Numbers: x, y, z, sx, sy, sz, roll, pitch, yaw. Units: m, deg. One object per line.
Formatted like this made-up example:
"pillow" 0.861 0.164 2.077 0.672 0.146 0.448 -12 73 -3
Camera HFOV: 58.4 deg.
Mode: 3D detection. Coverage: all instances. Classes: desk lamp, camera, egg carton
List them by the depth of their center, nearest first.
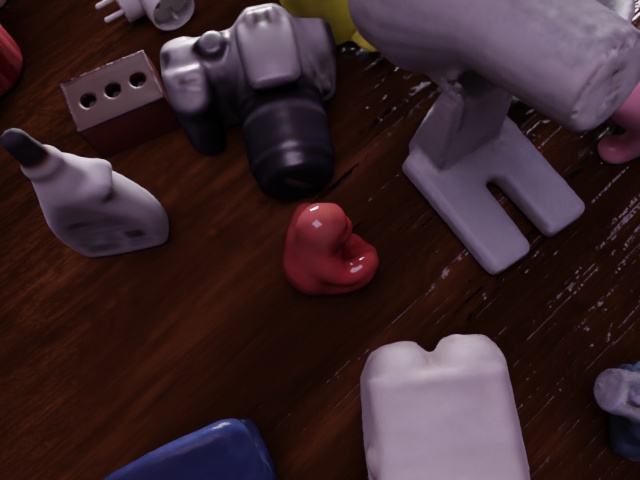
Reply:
"egg carton" 0.083 0.142 0.387 0.107 0.069 0.150 -8 72 1
"desk lamp" 0.116 -0.107 0.391 0.118 0.213 0.203 -34 73 -8
"camera" -0.048 -0.106 0.458 0.143 0.101 0.137 -13 72 -1

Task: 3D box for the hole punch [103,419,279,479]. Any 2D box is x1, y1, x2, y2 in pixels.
"hole punch" -0.074 0.177 0.372 0.108 0.091 0.101 -25 72 -5

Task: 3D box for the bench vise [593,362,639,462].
"bench vise" 0.273 0.111 0.308 0.207 0.220 0.121 -8 72 1

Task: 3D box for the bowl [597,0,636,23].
"bowl" 0.168 -0.191 0.489 0.167 0.075 0.167 -1 72 3

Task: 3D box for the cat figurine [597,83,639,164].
"cat figurine" 0.266 -0.104 0.432 0.127 0.118 0.067 10 73 7

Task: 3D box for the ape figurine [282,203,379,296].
"ape figurine" 0.004 0.002 0.425 0.076 0.092 0.077 -27 72 -6

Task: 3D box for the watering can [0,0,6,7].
"watering can" -0.351 -0.282 0.482 0.172 0.194 0.101 13 73 8

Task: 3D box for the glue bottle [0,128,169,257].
"glue bottle" -0.167 -0.032 0.402 0.078 0.173 0.037 -10 71 0
